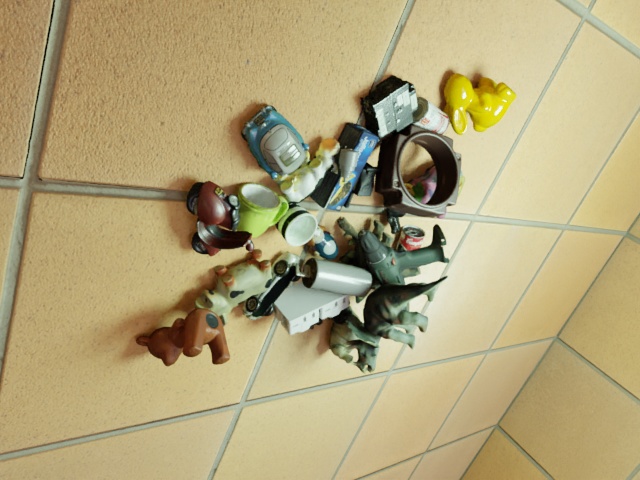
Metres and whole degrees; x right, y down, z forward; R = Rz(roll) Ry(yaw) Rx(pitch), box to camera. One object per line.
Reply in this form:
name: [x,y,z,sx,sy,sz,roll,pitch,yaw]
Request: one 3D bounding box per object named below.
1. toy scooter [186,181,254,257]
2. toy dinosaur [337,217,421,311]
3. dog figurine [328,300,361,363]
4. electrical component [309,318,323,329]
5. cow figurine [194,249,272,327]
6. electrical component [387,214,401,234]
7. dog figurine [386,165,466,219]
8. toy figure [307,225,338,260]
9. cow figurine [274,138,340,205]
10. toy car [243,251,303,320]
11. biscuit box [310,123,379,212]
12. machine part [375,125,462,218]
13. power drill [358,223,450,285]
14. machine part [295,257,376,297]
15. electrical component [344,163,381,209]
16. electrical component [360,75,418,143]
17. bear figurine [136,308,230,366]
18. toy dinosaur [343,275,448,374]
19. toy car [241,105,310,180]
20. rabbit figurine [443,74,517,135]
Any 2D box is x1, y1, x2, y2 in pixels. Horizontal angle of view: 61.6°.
toy scooter: [-0.197,-0.032,1.092,0.075,0.135,0.183,-63,165,-49]
toy dinosaur: [0.172,0.096,1.511,0.198,0.105,0.470,-36,125,12]
dog figurine: [0.054,0.257,1.592,0.172,0.121,0.190,-33,113,22]
electrical component: [-0.031,0.214,1.505,0.078,0.045,0.102,-31,144,28]
cow figurine: [-0.201,0.118,1.250,0.195,0.086,0.127,-27,130,-23]
electrical component: [0.201,-0.055,1.471,0.021,0.094,0.063,-12,111,21]
dog figurine: [0.263,-0.138,1.422,0.219,0.109,0.191,12,114,-43]
toy figure: [-0.003,-0.006,1.339,0.154,0.058,0.064,48,48,-48]
cow figurine: [-0.016,-0.149,1.199,0.167,0.068,0.098,-38,144,-5]
toy car: [-0.118,0.117,1.339,0.201,0.056,0.073,-51,146,7]
biscuit box: [0.056,-0.168,1.250,0.059,0.063,0.202,8,117,-46]
machine part: [0.242,-0.164,1.306,0.201,0.087,0.201,12,83,-26]
power drill: [0.218,0.033,1.365,0.207,0.086,0.231,-24,128,-2]
machine part: [0.044,0.096,1.353,0.243,0.079,0.079,13,114,-32]
electrical component: [0.091,-0.134,1.299,0.048,0.075,0.119,-4,120,-39]
electrical component: [0.164,-0.305,1.235,0.134,0.058,0.114,-34,140,-15]
bear figurine: [-0.305,0.231,1.178,0.196,0.132,0.120,-31,141,21]
toy dinosaur: [0.175,0.184,1.384,0.192,0.131,0.404,12,134,-3]
toy car: [-0.079,-0.189,1.087,0.109,0.103,0.161,-43,142,-6]
rabbit figurine: [0.376,-0.353,1.360,0.173,0.122,0.162,19,119,-33]
